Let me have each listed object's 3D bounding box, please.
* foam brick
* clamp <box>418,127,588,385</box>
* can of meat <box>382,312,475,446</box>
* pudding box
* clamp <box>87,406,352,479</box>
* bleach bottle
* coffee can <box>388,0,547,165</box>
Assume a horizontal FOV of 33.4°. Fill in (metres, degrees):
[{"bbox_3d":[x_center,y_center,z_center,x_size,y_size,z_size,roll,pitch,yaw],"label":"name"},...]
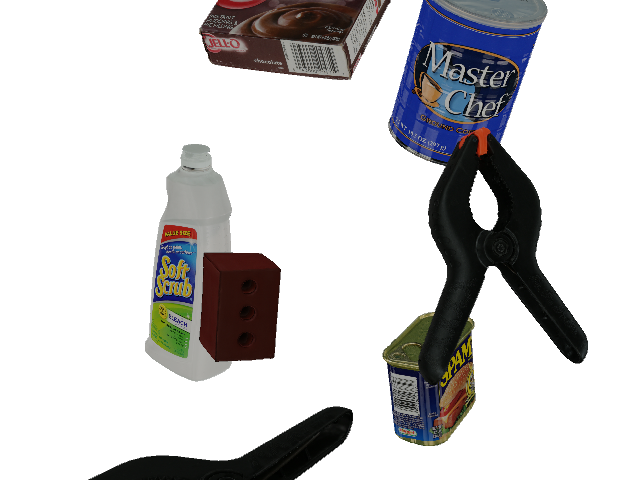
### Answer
[{"bbox_3d":[-0.066,0.053,0.869,0.052,0.078,0.051,-1,14,-21],"label":"foam brick"},{"bbox_3d":[0.105,0.014,0.713,0.120,0.171,0.039,-15,-4,-22],"label":"clamp"},{"bbox_3d":[0.102,0.125,0.968,0.058,0.084,0.101,7,25,30],"label":"can of meat"},{"bbox_3d":[-0.017,-0.161,0.762,0.114,0.090,0.039,12,-35,20],"label":"pudding box"},{"bbox_3d":[-0.048,0.139,0.572,0.209,0.036,0.165,0,19,-13],"label":"clamp"},{"bbox_3d":[-0.138,0.019,1.126,0.103,0.251,0.067,25,32,38],"label":"bleach bottle"},{"bbox_3d":[0.124,-0.149,0.921,0.102,0.140,0.103,9,35,-7],"label":"coffee can"}]
